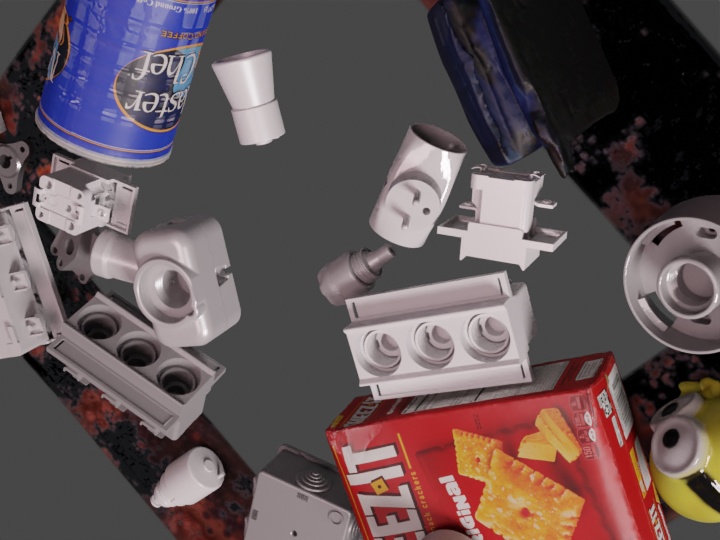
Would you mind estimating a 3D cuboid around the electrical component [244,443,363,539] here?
[{"bbox_3d":[-0.044,0.203,0.874,0.100,0.048,0.099,21,114,17],"label":"electrical component"}]

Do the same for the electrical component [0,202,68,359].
[{"bbox_3d":[-0.304,0.011,0.919,0.079,0.063,0.121,-10,102,27],"label":"electrical component"}]

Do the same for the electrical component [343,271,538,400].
[{"bbox_3d":[0.060,0.044,0.766,0.121,0.063,0.078,-10,102,27],"label":"electrical component"}]

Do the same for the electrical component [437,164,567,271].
[{"bbox_3d":[0.099,-0.038,0.734,0.081,0.042,0.063,10,107,21],"label":"electrical component"}]

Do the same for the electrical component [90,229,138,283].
[{"bbox_3d":[-0.189,-0.009,0.875,0.046,0.040,0.040,17,113,13],"label":"electrical component"}]

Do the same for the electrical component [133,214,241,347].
[{"bbox_3d":[-0.138,0.010,0.846,0.054,0.059,0.095,-5,105,26],"label":"electrical component"}]

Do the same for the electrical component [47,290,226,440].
[{"bbox_3d":[-0.185,0.081,0.887,0.121,0.078,0.063,32,139,11],"label":"electrical component"}]

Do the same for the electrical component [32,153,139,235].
[{"bbox_3d":[-0.222,-0.058,0.859,0.081,0.064,0.042,22,114,17],"label":"electrical component"}]

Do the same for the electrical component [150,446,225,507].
[{"bbox_3d":[-0.151,0.182,0.920,0.078,0.040,0.040,-36,90,30],"label":"electrical component"}]

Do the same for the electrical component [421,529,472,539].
[{"bbox_3d":[0.057,0.218,0.754,0.055,0.047,0.055,9,113,23],"label":"electrical component"}]

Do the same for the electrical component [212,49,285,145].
[{"bbox_3d":[-0.078,-0.124,0.786,0.044,0.044,0.065,-5,109,26],"label":"electrical component"}]

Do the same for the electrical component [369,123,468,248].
[{"bbox_3d":[0.038,-0.051,0.736,0.043,0.079,0.077,23,116,-3],"label":"electrical component"}]

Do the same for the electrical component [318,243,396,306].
[{"bbox_3d":[0.000,0.000,0.795,0.061,0.035,0.035,-33,92,27],"label":"electrical component"}]

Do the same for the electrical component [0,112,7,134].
[{"bbox_3d":[-0.331,-0.135,0.893,0.066,0.048,0.055,-3,114,25],"label":"electrical component"}]

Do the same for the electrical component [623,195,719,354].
[{"bbox_3d":[0.223,0.004,0.693,0.099,0.064,0.099,14,114,35],"label":"electrical component"}]
